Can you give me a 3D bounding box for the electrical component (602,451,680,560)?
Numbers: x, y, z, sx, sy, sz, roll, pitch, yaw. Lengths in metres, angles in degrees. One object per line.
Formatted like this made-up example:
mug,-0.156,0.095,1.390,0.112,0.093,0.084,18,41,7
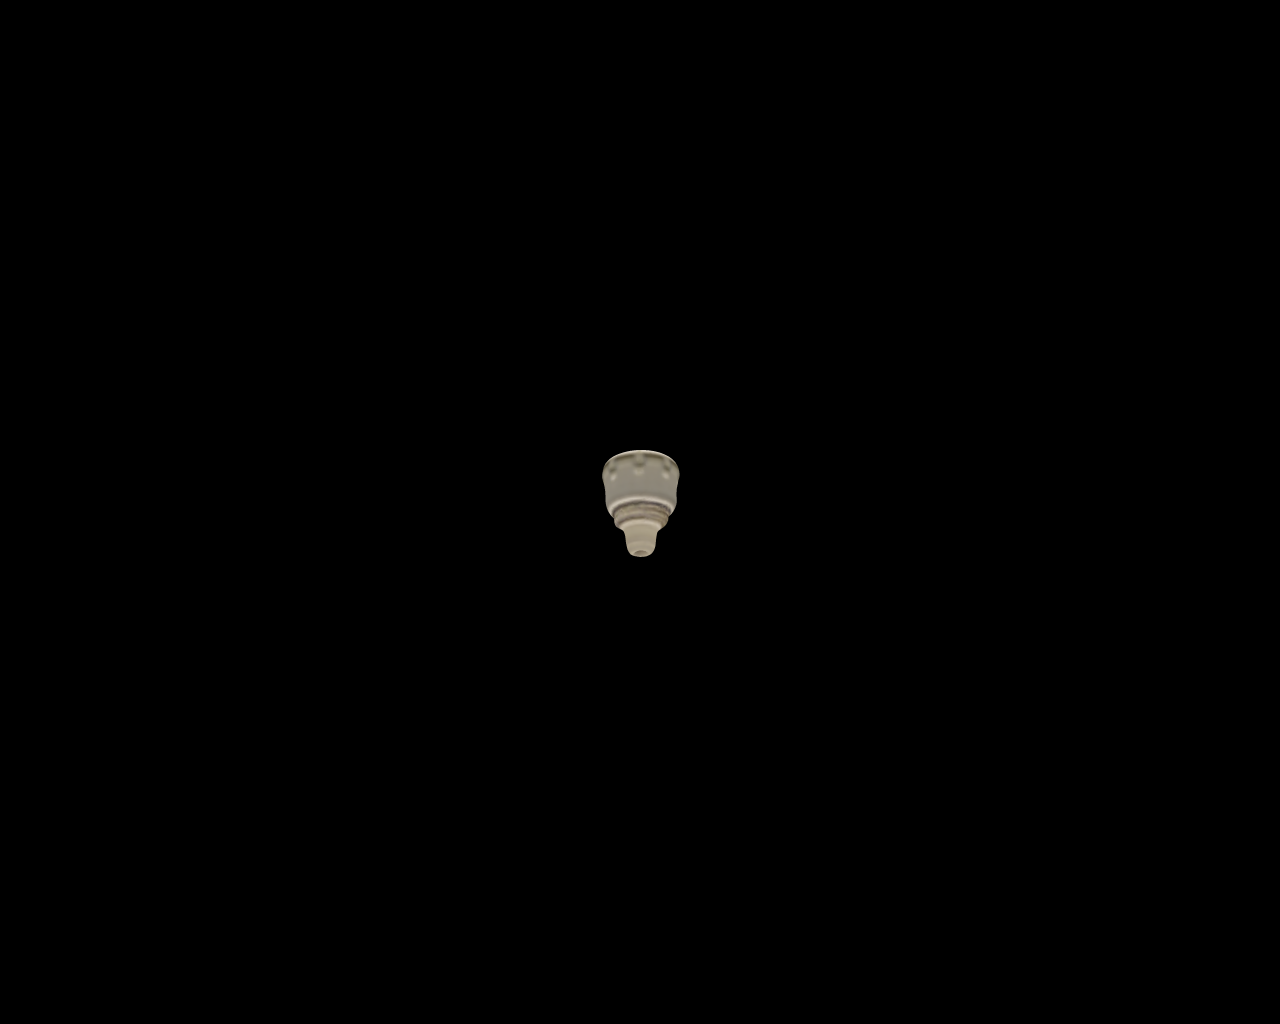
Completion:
electrical component,0.001,-0.003,0.650,0.048,0.062,0.048,0,-22,0
